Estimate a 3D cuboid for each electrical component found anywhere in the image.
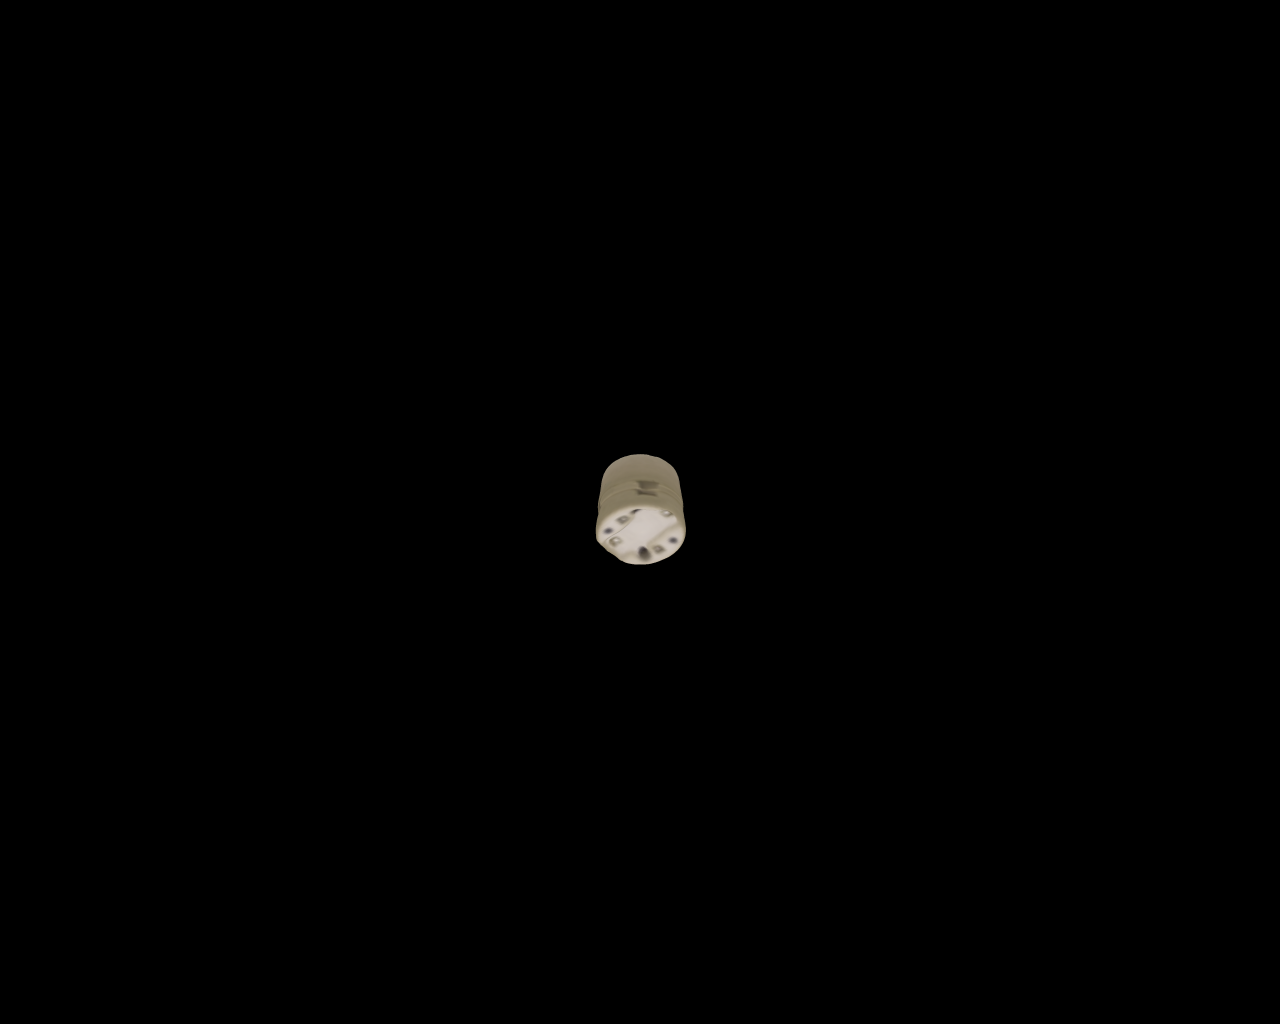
[{"bbox_3d":[0.001,-0.003,0.650,0.055,0.047,0.055,0,-43,0],"label":"electrical component"}]
